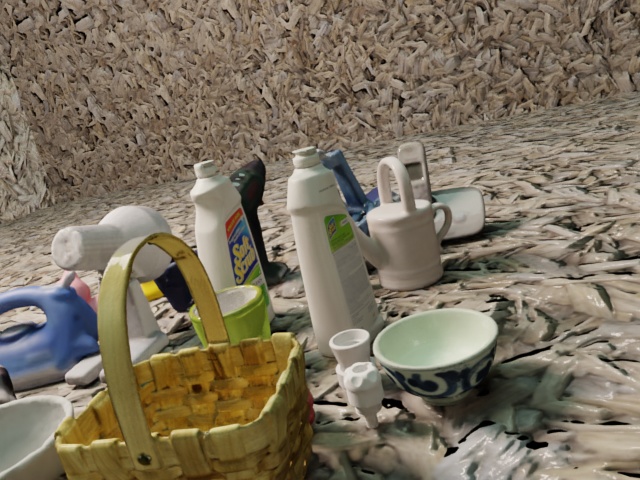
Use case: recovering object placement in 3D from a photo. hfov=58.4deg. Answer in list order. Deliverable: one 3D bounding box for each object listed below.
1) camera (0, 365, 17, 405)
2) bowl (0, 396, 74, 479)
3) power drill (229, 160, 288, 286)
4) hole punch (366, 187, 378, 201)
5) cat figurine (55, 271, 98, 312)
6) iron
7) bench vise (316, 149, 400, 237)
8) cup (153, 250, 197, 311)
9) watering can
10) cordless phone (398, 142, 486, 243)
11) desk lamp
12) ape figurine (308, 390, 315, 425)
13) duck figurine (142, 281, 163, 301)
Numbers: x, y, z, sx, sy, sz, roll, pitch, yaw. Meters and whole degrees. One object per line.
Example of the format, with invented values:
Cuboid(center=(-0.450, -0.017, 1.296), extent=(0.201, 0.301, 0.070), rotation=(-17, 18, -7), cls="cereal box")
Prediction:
Cuboid(center=(-0.416, 0.204, 0.647), extent=(0.137, 0.101, 0.142), rotation=(-23, 18, -32), cls="camera")
Cuboid(center=(-0.306, 0.222, 0.539), extent=(0.167, 0.075, 0.167), rotation=(-12, 15, 4), cls="bowl")
Cuboid(center=(-0.123, -0.027, 1.036), extent=(0.075, 0.208, 0.230), rotation=(-10, 15, 12), cls="power drill")
Cuboid(center=(0.095, -0.055, 1.181), extent=(0.101, 0.091, 0.108), rotation=(-14, 15, -2), cls="hole punch")
Cuboid(center=(-0.401, 0.101, 0.983), extent=(0.128, 0.118, 0.067), rotation=(-16, 15, -10), cls="cat figurine")
Cuboid(center=(-0.452, 0.138, 0.843), extent=(0.258, 0.141, 0.118), rotation=(-14, 15, -2), cls="iron")
Cuboid(center=(0.052, -0.062, 0.994), extent=(0.121, 0.220, 0.208), rotation=(-3, 18, 34), cls="bench vise")
Cuboid(center=(-0.241, 0.077, 0.977), extent=(0.091, 0.095, 0.118), rotation=(-11, 15, 8), cls="cup")
Cuboid(center=(0.115, -0.027, 0.862), extent=(0.173, 0.194, 0.100), rotation=(-23, 18, -33), cls="watering can")
Cuboid(center=(0.212, -0.089, 1.022), extent=(0.147, 0.185, 0.094), rotation=(-9, 16, 14), cls="cordless phone")
Cuboid(center=(-0.292, 0.066, 0.828), extent=(0.117, 0.214, 0.203), rotation=(-8, 16, 17), cls="desk lamp")
Cuboid(center=(-0.044, 0.148, 0.553), extent=(0.077, 0.092, 0.076), rotation=(-5, 17, 27), cls="ape figurine")
Cuboid(center=(-0.351, 0.073, 1.105), extent=(0.104, 0.086, 0.077), rotation=(-11, 15, 7), cls="duck figurine")
